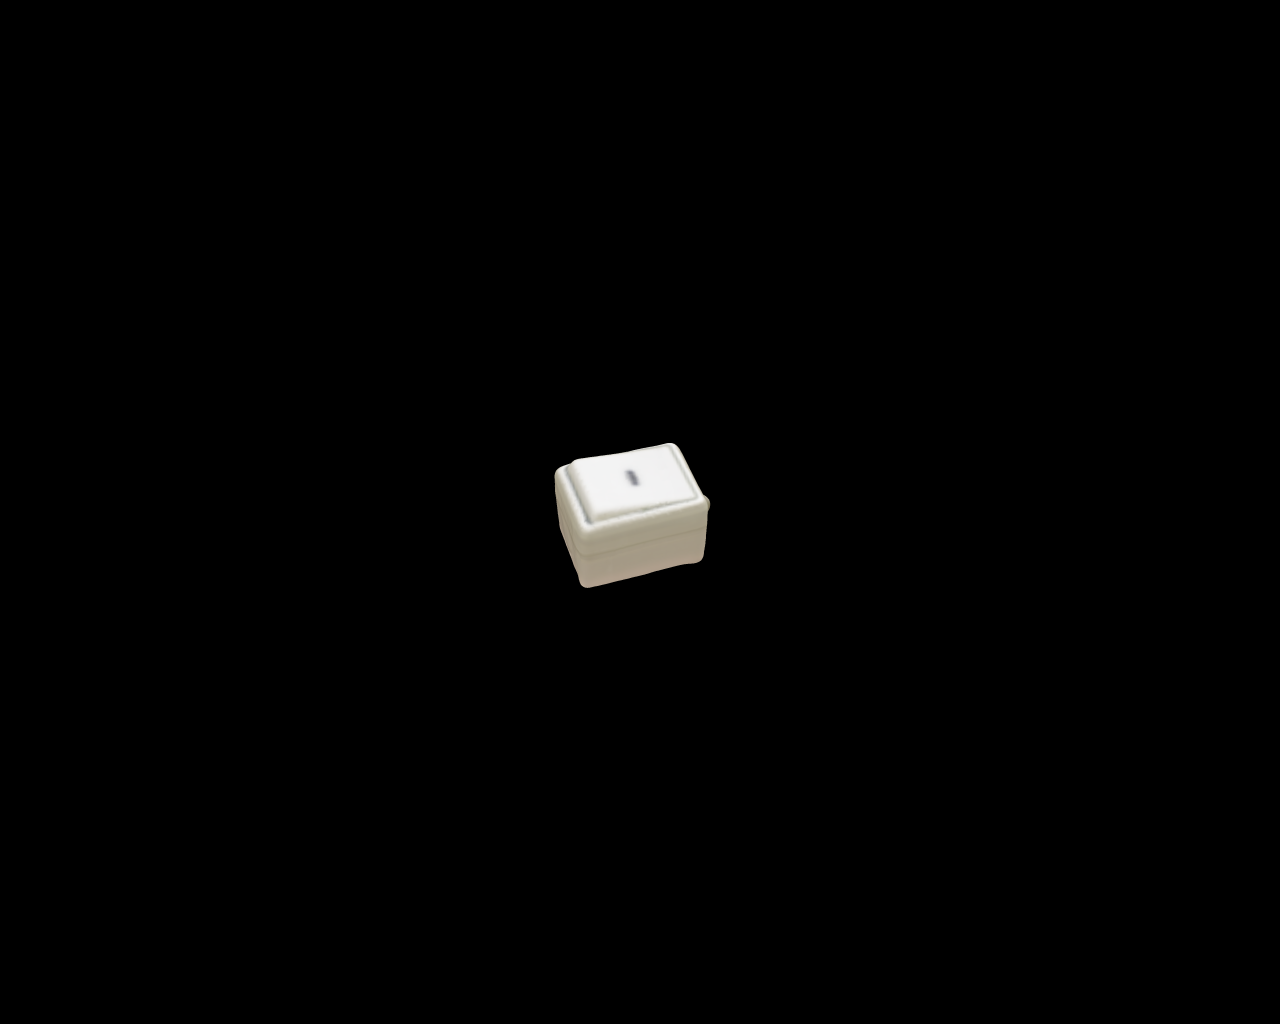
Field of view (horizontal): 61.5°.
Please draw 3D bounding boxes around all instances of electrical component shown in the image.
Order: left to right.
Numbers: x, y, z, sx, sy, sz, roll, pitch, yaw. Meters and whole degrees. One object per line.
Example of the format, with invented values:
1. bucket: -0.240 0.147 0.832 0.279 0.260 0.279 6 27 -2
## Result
1. electrical component: 0.001 -0.003 0.650 0.096 0.061 0.062 -13 47 -12
